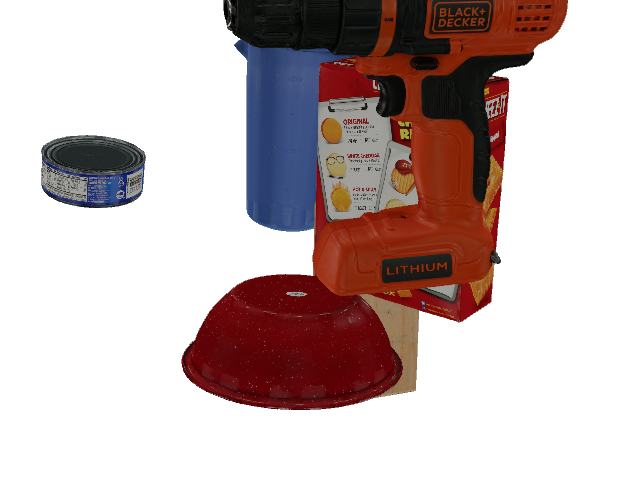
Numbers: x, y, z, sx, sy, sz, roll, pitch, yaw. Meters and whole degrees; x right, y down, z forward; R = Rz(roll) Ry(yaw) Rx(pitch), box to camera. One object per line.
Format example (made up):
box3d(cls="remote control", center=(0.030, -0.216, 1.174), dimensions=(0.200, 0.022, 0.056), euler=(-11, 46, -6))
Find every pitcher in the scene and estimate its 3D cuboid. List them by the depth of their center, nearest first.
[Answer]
box3d(cls="pitcher", center=(-0.022, -0.137, 1.324), dimensions=(0.144, 0.243, 0.149), euler=(-10, 28, -30))

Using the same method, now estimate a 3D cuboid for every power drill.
box3d(cls="power drill", center=(0.037, -0.063, 0.585), dimensions=(0.184, 0.188, 0.057), euler=(-4, 30, -13))

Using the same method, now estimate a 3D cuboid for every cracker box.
box3d(cls="cracker box", center=(0.080, -0.051, 0.975), dimensions=(0.164, 0.214, 0.071), euler=(15, 24, 33))

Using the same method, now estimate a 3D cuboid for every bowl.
box3d(cls="bowl", center=(-0.019, 0.064, 0.770), dimensions=(0.162, 0.055, 0.162), euler=(2, 16, -1))

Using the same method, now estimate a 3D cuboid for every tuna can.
box3d(cls="tuna can", center=(-0.191, -0.058, 0.896), dimensions=(0.086, 0.034, 0.086), euler=(7, 24, -3))

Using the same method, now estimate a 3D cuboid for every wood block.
box3d(cls="wood block", center=(0.050, 0.062, 1.184), dimensions=(0.090, 0.206, 0.091), euler=(-4, 11, -34))
